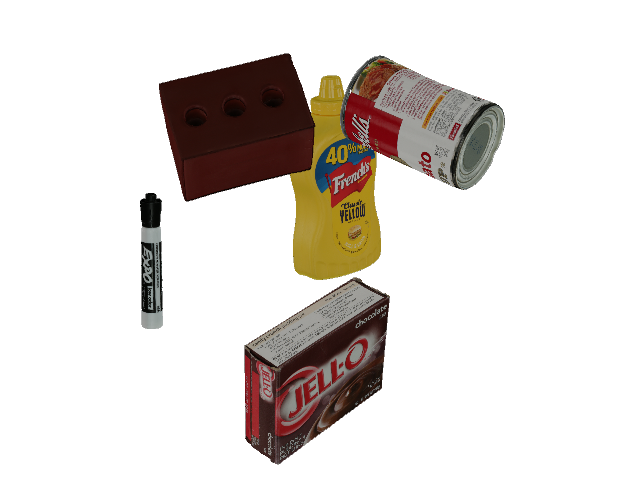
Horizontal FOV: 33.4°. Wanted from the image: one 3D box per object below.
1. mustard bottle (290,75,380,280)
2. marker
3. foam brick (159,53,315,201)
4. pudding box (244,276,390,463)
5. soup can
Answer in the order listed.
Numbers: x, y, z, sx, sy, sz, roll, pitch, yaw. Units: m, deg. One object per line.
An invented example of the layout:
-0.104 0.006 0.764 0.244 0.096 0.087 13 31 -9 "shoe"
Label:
0.014 -0.064 1.037 0.096 0.192 0.058 -17 23 -37 "mustard bottle"
-0.148 0.018 0.934 0.020 0.121 0.020 2 16 -1 "marker"
-0.048 -0.064 0.606 0.078 0.053 0.051 -16 -22 -8 "foam brick"
-0.002 0.089 0.746 0.039 0.090 0.113 30 45 31 "pudding box"
0.075 -0.087 0.783 0.102 0.068 0.068 28 14 28 "soup can"
